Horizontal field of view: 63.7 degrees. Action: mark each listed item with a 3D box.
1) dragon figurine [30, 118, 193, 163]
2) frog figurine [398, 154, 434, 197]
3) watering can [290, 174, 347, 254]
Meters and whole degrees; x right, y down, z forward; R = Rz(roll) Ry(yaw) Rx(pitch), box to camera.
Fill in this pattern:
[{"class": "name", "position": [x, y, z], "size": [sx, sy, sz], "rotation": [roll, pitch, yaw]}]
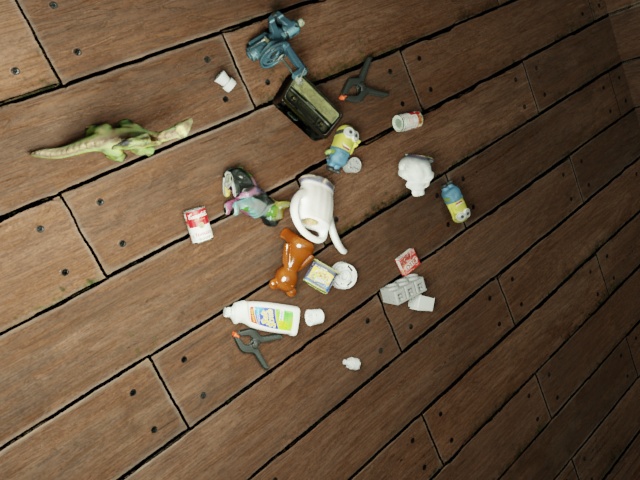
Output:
[{"class": "dragon figurine", "position": [-0.539, -0.266, 1.378], "size": [0.414, 0.243, 0.121], "rotation": [-22, 106, -31]}, {"class": "frog figurine", "position": [0.367, -0.248, 1.984], "size": [0.137, 0.123, 0.159], "rotation": [9, 94, 3]}, {"class": "watering can", "position": [0.005, -0.089, 1.767], "size": [0.343, 0.103, 0.228], "rotation": [33, 58, -52]}]
